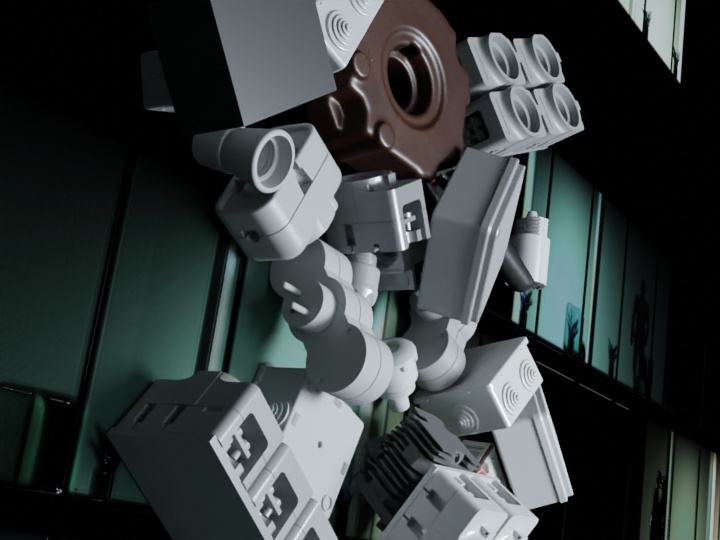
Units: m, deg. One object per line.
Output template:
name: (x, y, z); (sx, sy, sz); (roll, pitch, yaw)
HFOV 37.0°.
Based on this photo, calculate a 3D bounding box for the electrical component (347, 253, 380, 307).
electrical component: (0.000, 0.000, 0.889); (0.035, 0.035, 0.061); (34, 59, -50)

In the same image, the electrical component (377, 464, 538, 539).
electrical component: (0.049, 0.249, 0.839); (0.186, 0.060, 0.105); (-55, 143, 8)

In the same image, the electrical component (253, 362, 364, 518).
electrical component: (-0.047, 0.128, 0.799); (0.099, 0.048, 0.099); (51, 49, -40)

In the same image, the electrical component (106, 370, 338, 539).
electrical component: (-0.084, 0.144, 0.708); (0.061, 0.089, 0.150); (-53, 130, -43)

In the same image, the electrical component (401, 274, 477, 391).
electrical component: (0.069, 0.032, 0.971); (0.073, 0.052, 0.138); (51, 49, -41)

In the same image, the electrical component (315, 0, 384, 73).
electrical component: (-0.038, -0.177, 0.787); (0.048, 0.100, 0.099); (47, 50, -27)

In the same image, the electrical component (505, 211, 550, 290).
electrical component: (0.180, -0.023, 1.146); (0.043, 0.043, 0.081); (26, 67, -52)

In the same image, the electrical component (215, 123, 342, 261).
electrical component: (-0.056, -0.054, 0.791); (0.059, 0.054, 0.095); (58, 44, -36)

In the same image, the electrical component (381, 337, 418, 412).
electrical component: (0.029, 0.092, 0.918); (0.048, 0.048, 0.062); (-45, 131, -47)

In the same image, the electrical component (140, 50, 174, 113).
electrical component: (-0.104, -0.147, 0.733); (0.083, 0.047, 0.075); (-5, 91, -56)

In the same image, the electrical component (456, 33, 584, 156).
electrical component: (0.151, -0.173, 1.071); (0.186, 0.060, 0.105); (-17, 85, -55)

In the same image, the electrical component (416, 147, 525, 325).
electrical component: (0.093, -0.029, 0.911); (0.108, 0.056, 0.108); (-61, 163, -47)

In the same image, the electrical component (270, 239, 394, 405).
electrical component: (-0.031, 0.029, 0.780); (0.074, 0.052, 0.138); (32, 26, -50)

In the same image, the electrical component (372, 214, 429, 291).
electrical component: (0.031, -0.025, 0.930); (0.064, 0.042, 0.081); (-23, 108, -57)

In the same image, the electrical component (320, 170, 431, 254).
electrical component: (0.003, -0.046, 0.846); (0.050, 0.089, 0.055); (-26, 110, -53)

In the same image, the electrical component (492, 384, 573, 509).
electrical component: (0.164, 0.161, 1.065); (0.108, 0.056, 0.108); (-91, 162, -64)

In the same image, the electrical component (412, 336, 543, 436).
electrical component: (0.110, 0.110, 0.990); (0.100, 0.100, 0.048); (-42, 109, -49)

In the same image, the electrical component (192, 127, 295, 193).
electrical component: (-0.083, -0.082, 0.742); (0.044, 0.065, 0.044); (-32, 132, -45)
